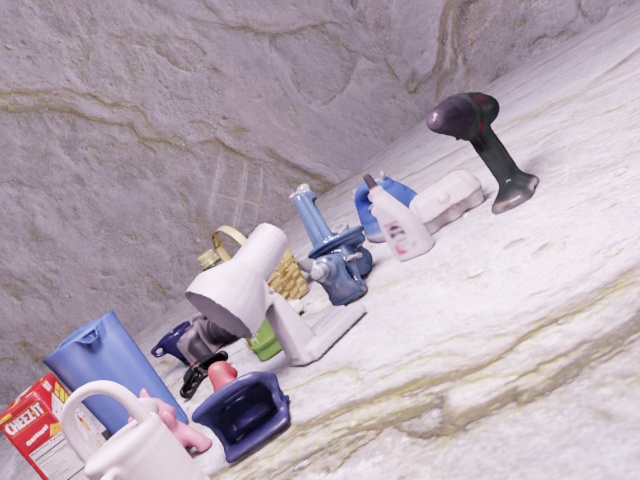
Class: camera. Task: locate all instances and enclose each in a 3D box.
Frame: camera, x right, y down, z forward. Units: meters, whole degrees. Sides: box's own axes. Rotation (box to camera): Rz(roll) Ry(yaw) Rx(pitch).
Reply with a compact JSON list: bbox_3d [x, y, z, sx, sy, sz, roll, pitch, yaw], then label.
[{"bbox_3d":[-0.252,0.212,1.350,0.136,0.101,0.143,-27,12,45],"label":"camera"}]

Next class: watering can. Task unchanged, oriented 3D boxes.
[{"bbox_3d":[-0.227,0.251,0.682,0.101,0.194,0.172,-38,9,-17],"label":"watering can"}]

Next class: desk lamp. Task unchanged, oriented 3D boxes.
[{"bbox_3d":[-0.073,0.094,0.894,0.204,0.213,0.117,-40,10,-29],"label":"desk lamp"}]

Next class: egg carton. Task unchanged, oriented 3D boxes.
[{"bbox_3d":[0.241,-0.074,1.103,0.150,0.069,0.107,-33,8,12],"label":"egg carton"}]

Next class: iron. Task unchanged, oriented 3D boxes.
[{"bbox_3d":[0.131,-0.080,1.326,0.119,0.141,0.257,-38,9,-20],"label":"iron"}]

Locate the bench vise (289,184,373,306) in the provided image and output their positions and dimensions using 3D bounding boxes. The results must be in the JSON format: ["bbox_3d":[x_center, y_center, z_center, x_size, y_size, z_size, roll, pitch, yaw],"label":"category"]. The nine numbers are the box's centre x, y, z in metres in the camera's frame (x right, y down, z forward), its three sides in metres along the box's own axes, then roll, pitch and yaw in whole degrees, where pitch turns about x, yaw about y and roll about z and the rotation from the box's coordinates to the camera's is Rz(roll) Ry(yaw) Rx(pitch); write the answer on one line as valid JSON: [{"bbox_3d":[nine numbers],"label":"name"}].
[{"bbox_3d":[0.020,-0.003,1.056,0.121,0.220,0.207,-34,8,7],"label":"bench vise"}]

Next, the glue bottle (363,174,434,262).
[{"bbox_3d":[0.128,-0.045,1.022,0.078,0.173,0.037,-27,12,44],"label":"glue bottle"}]

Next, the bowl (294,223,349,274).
[{"bbox_3d":[0.016,0.033,1.381,0.167,0.075,0.167,-34,8,6],"label":"bowl"}]

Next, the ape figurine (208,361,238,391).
[{"bbox_3d":[-0.128,0.217,0.843,0.077,0.092,0.076,-29,10,37],"label":"ape figurine"}]

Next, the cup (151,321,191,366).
[{"bbox_3d":[-0.346,0.271,1.413,0.118,0.095,0.091,-37,8,-10],"label":"cup"}]

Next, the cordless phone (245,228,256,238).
[{"bbox_3d":[-0.152,0.074,1.440,0.147,0.185,0.094,-36,8,-7],"label":"cordless phone"}]

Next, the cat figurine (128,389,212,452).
[{"bbox_3d":[-0.233,0.275,0.848,0.067,0.118,0.127,-41,10,-33],"label":"cat figurine"}]

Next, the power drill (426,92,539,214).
[{"bbox_3d":[0.270,-0.154,0.946,0.075,0.208,0.230,-29,10,37],"label":"power drill"}]

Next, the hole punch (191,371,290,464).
[{"bbox_3d":[-0.103,0.216,0.746,0.108,0.091,0.101,-35,8,1],"label":"hole punch"}]
